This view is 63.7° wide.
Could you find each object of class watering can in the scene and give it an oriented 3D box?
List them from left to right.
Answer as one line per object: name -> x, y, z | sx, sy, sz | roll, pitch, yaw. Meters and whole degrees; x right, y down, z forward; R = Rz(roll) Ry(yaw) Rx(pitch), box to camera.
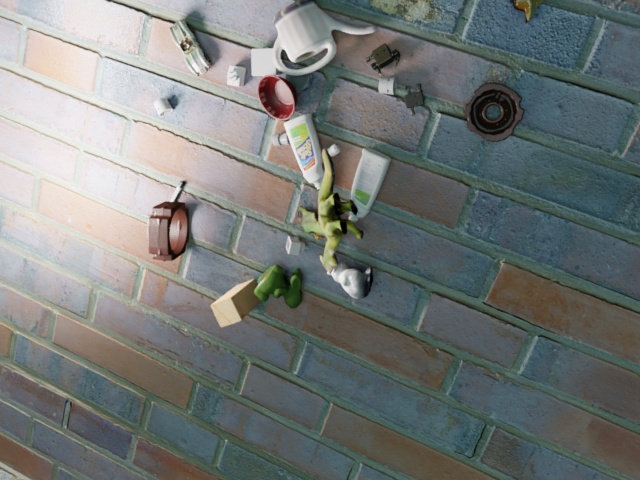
watering can -> -0.008, -0.674, 1.653 | 0.346, 0.105, 0.224 | -24, 92, 14

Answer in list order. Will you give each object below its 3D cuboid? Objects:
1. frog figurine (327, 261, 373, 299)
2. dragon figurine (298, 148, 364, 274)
frog figurine -> 0.098, 0.137, 1.773 | 0.159, 0.136, 0.123 | 5, 84, 14
dragon figurine -> 0.005, -0.088, 1.749 | 0.241, 0.123, 0.409 | -13, 94, 43
